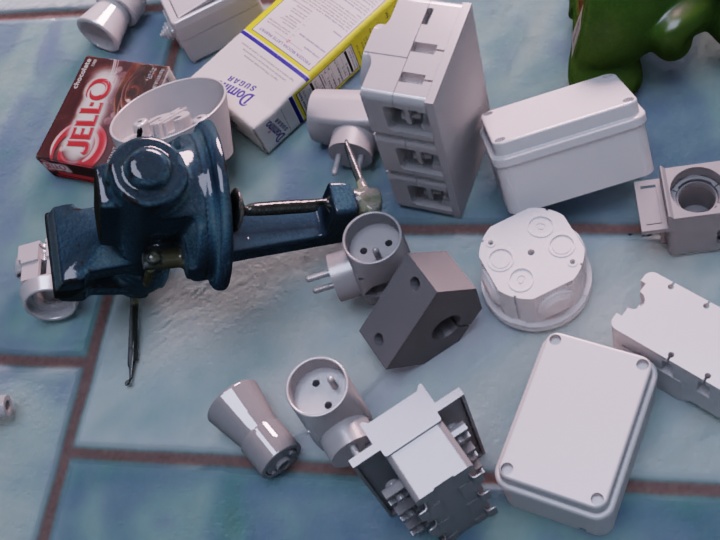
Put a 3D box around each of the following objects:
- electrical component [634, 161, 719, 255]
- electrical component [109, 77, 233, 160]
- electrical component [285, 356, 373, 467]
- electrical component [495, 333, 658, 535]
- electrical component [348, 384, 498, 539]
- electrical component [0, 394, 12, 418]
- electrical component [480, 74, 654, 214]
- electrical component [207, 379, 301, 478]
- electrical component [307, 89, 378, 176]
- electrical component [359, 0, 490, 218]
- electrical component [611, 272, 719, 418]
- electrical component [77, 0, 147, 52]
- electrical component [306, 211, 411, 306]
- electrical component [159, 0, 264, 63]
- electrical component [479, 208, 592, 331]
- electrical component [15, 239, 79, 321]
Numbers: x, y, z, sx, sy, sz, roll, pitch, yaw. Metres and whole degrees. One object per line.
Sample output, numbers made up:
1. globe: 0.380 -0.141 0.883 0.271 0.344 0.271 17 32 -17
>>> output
1. electrical component: 0.237 -0.042 0.759 0.081 0.063 0.042 -7 60 11
2. electrical component: -0.152 -0.113 0.876 0.099 0.064 0.099 -9 23 4
3. electrical component: -0.012 0.108 0.735 0.043 0.077 0.079 -30 59 -3
4. electrical component: 0.143 0.106 0.706 0.078 0.057 0.113 16 67 22
5. electrical component: 0.047 0.129 0.681 0.079 0.121 0.063 -33 61 -4
6. electrical component: -0.303 0.108 0.834 0.062 0.048 0.048 -6 60 4
7. electrical component: 0.151 -0.095 0.797 0.113 0.057 0.078 -17 26 6
8. electrical component: -0.073 0.116 0.769 0.044 0.044 0.065 -40 64 -8
9. electrical component: -0.004 -0.109 0.873 0.077 0.044 0.079 4 63 17
10. electrical component: 0.050 -0.119 0.801 0.062 0.150 0.089 13 66 20
11. electrical component: 0.218 0.052 0.716 0.089 0.055 0.050 32 74 28
12. electrical component: -0.232 -0.239 1.006 0.045 0.045 0.055 20 68 24
13. electrical component: 0.000 0.000 0.791 0.079 0.077 0.043 -17 59 5
14. electrical component: -0.141 -0.239 0.972 0.096 0.061 0.061 -27 58 0
15. electrical component: 0.125 -0.001 0.773 0.080 0.051 0.080 -6 60 12
16. electrical component: -0.251 0.007 0.875 0.066 0.048 0.055 -15 51 7
